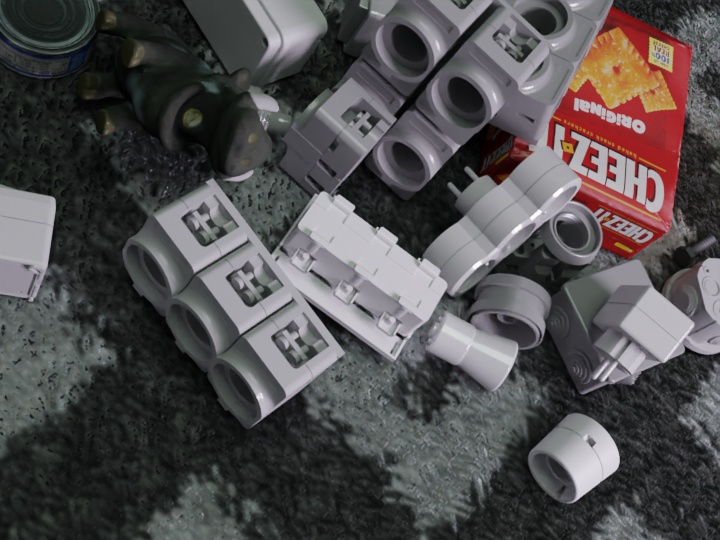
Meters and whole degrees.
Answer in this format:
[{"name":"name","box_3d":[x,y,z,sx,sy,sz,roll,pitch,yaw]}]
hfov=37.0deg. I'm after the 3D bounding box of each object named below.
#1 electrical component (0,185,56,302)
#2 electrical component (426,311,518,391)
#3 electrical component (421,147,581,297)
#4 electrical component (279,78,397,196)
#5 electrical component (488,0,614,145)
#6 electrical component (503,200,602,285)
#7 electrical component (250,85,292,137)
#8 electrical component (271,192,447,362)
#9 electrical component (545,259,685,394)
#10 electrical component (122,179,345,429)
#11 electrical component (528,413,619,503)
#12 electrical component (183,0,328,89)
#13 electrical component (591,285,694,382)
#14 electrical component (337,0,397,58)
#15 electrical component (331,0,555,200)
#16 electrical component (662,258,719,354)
[{"name":"electrical component","box_3d":[-0.255,-0.025,0.709,0.096,0.062,0.061,11,64,-21]},{"name":"electrical component","box_3d":[0.085,0.061,0.841,0.065,0.044,0.044,28,59,-5]},{"name":"electrical component","box_3d":[0.101,-0.050,0.862,0.138,0.052,0.073,-42,73,3]},{"name":"electrical component","box_3d":[-0.022,-0.102,0.835,0.056,0.089,0.050,42,57,-2]},{"name":"electrical component","box_3d":[0.143,-0.192,0.896,0.089,0.061,0.150,27,63,9]},{"name":"electrical component","box_3d":[0.167,-0.024,0.907,0.078,0.057,0.058,6,65,-22]},{"name":"electrical component","box_3d":[-0.085,-0.122,0.843,0.062,0.043,0.043,16,62,-19]},{"name":"electrical component","box_3d":[0.000,0.000,0.815,0.121,0.063,0.078,36,57,-6]},{"name":"electrical component","box_3d":[0.208,0.048,0.898,0.100,0.048,0.099,-17,76,-30]},{"name":"electrical component","box_3d":[-0.093,0.028,0.743,0.062,0.089,0.150,-35,85,-33]},{"name":"electrical component","box_3d":[0.164,0.146,0.831,0.047,0.055,0.055,-32,84,-29]},{"name":"electrical component","box_3d":[-0.088,-0.210,0.861,0.057,0.078,0.113,-27,81,-35]},{"name":"electrical component","box_3d":[0.206,0.055,0.830,0.047,0.066,0.076,40,86,-4]},{"name":"electrical component","box_3d":[0.020,-0.234,0.931,0.061,0.062,0.096,14,62,-19]},{"name":"electrical component","box_3d":[0.048,-0.139,0.827,0.105,0.186,0.060,42,57,-2]},{"name":"electrical component","box_3d":[0.313,0.030,0.954,0.080,0.051,0.080,10,64,-21]}]
